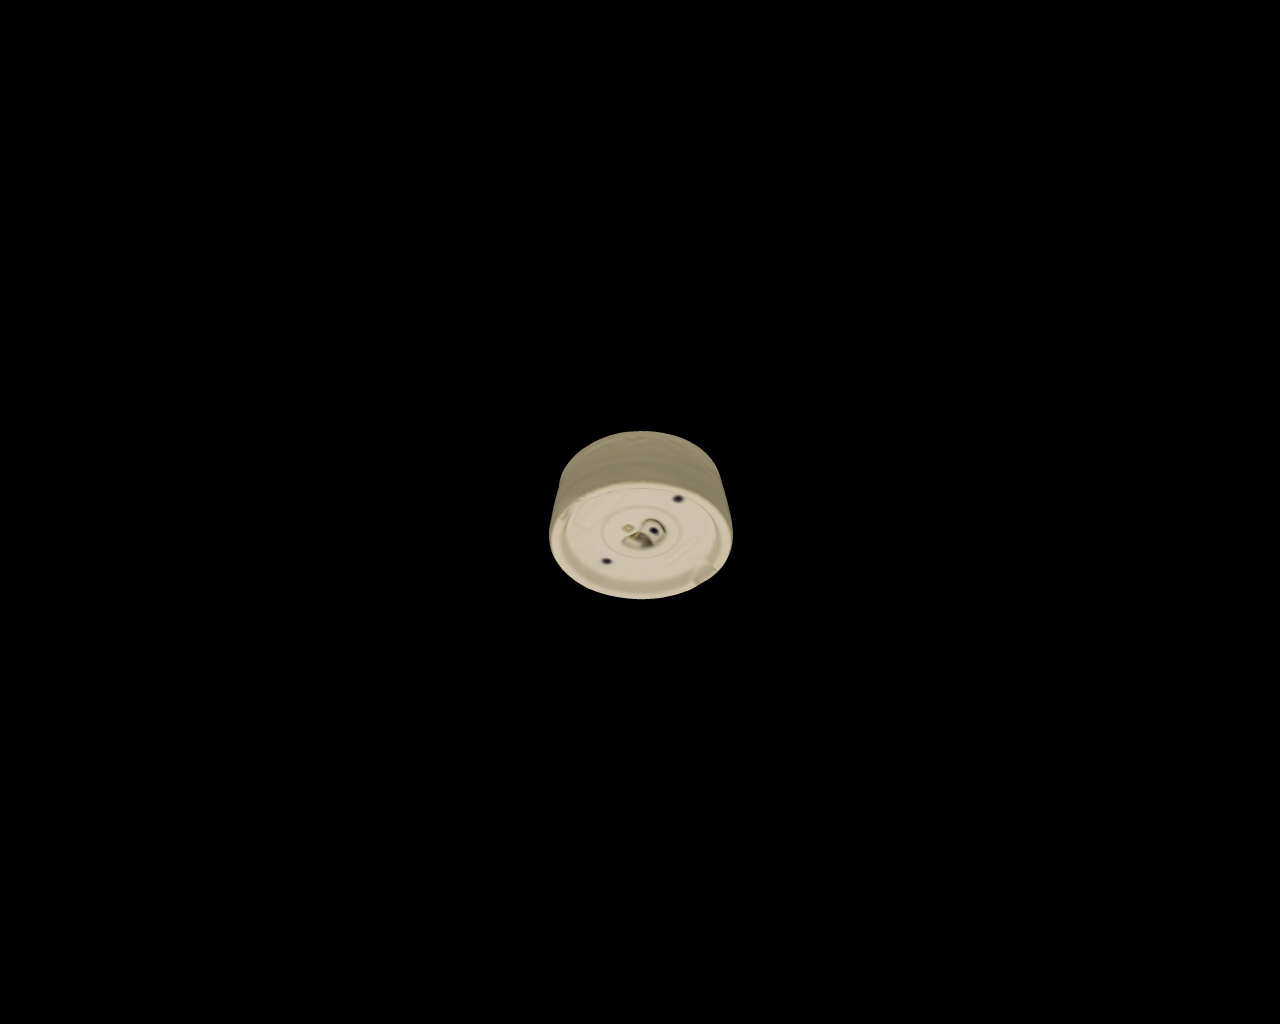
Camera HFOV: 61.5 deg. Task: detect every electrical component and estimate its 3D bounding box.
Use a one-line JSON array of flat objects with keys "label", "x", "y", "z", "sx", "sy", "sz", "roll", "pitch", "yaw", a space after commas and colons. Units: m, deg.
[{"label": "electrical component", "x": 0.001, "y": -0.003, "z": 0.650, "sx": 0.108, "sy": 0.060, "sz": 0.108, "roll": 0, "pitch": -43, "yaw": 0}]
